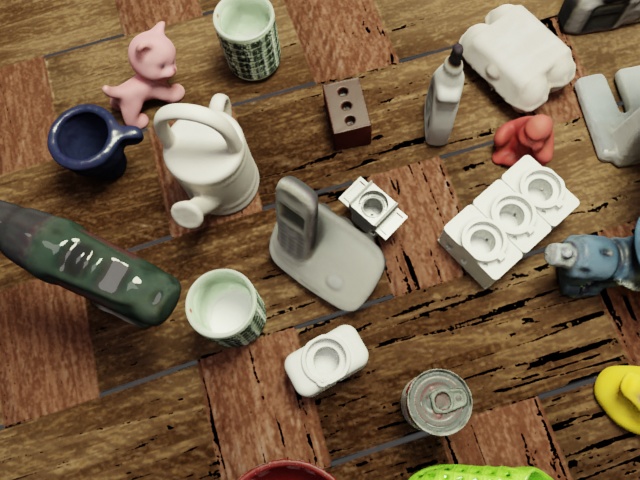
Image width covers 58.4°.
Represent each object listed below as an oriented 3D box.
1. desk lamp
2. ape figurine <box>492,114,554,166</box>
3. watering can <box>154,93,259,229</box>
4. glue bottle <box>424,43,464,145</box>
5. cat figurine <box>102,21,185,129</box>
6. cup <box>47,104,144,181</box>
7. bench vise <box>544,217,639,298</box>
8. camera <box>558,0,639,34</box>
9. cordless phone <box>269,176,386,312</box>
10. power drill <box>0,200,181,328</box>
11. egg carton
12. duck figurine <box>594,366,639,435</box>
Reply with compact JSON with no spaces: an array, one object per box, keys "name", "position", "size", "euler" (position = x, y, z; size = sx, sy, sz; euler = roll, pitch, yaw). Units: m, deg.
[{"name":"desk lamp","position":[0.408,-0.162,0.676],"size":[0.118,0.213,0.203],"euler":[-12,73,0]},{"name":"ape figurine","position":[0.270,-0.131,0.737],"size":[0.076,0.092,0.077],"euler":[-37,75,-8]},{"name":"watering can","position":[-0.136,-0.100,0.694],"size":[0.101,0.194,0.173],"euler":[-13,73,-1]},{"name":"glue bottle","position":[0.158,-0.188,0.717],"size":[0.037,0.173,0.078],"euler":[3,73,4]},{"name":"cat figurine","position":[-0.240,-0.229,0.777],"size":[0.128,0.118,0.067],"euler":[-43,76,-9]},{"name":"cup","position":[-0.282,-0.121,0.759],"size":[0.117,0.095,0.091],"euler":[-8,73,1]},{"name":"bench vise","position":[0.367,0.020,0.620],"size":[0.207,0.220,0.121],"euler":[-18,73,-2]},{"name":"camera","position":[0.406,-0.379,0.799],"size":[0.143,0.101,0.137],"euler":[-10,73,0]},{"name":"cordless phone","position":[0.006,0.002,0.661],"size":[0.147,0.185,0.094],"euler":[32,78,12]},{"name":"power drill","position":[-0.255,0.037,0.652],"size":[0.229,0.208,0.076],"euler":[22,76,9]},{"name":"egg carton","position":[0.267,-0.248,0.784],"size":[0.107,0.069,0.150],"euler":[-38,75,-8]},{"name":"duck figurine","position":[0.374,0.180,0.642],"size":[0.104,0.086,0.077],"euler":[28,77,11]}]
